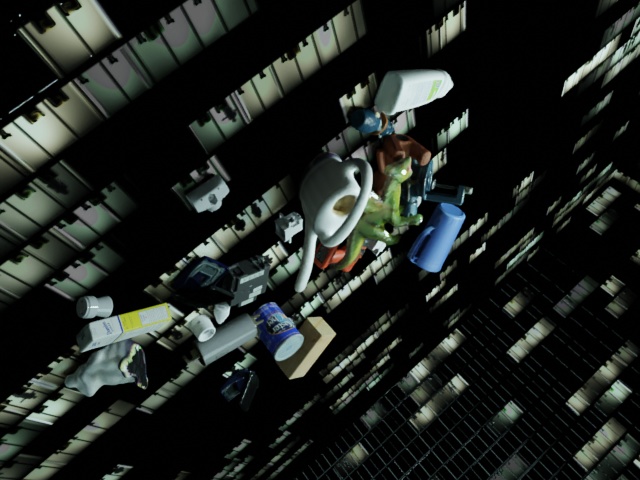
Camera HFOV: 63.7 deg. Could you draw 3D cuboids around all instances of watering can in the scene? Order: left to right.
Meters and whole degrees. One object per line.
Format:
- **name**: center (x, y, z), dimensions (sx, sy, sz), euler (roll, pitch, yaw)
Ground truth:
- **watering can**: center (0.004, -0.061, 1.214), dimensions (0.103, 0.229, 0.342), euler (18, 120, -33)

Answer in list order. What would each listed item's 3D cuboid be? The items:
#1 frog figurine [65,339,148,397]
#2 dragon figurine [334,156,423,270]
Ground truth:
- **frog figurine**: center (-0.487, 0.290, 1.175), dimensions (0.159, 0.125, 0.135), euler (-8, 159, 8)
- **dragon figurine**: center (0.109, -0.065, 1.371), dimensions (0.240, 0.125, 0.405), euler (29, 121, -34)
